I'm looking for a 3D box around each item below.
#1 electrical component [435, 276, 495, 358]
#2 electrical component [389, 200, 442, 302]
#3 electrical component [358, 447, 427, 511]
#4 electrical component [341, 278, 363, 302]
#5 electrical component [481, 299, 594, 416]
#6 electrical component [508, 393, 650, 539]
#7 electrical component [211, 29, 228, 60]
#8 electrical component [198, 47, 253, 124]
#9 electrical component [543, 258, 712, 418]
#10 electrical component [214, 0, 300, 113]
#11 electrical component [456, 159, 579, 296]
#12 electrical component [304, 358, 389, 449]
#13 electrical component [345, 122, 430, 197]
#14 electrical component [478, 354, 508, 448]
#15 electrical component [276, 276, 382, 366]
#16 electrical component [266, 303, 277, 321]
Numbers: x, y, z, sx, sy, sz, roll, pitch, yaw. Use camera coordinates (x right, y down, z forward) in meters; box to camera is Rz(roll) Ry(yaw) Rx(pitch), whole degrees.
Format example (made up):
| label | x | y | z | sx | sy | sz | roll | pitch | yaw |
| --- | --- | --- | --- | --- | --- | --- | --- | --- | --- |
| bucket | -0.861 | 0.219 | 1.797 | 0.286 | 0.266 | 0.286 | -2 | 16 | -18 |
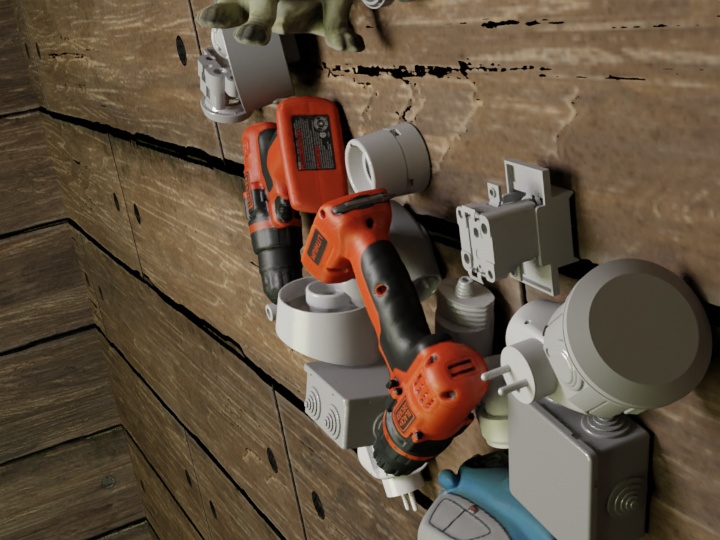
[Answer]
| label | x | y | z | sx | sy | sz | roll | pitch | yaw |
| --- | --- | --- | --- | --- | --- | --- | --- | --- | --- |
| electrical component | 0.076 | 0.040 | 0.784 | 0.043 | 0.043 | 0.081 | 48 | 148 | 48 |
| electrical component | 0.027 | -0.004 | 0.872 | 0.077 | 0.044 | 0.079 | 61 | 156 | 27 |
| electrical component | 0.036 | 0.183 | 0.990 | 0.077 | 0.043 | 0.079 | -26 | 81 | 68 |
| electrical component | 0.000 | 0.000 | 0.942 | 0.062 | 0.048 | 0.048 | -148 | 45 | -70 |
| electrical component | 0.113 | 0.058 | 0.658 | 0.077 | 0.079 | 0.043 | 40 | 142 | 54 |
| electrical component | 0.139 | 0.123 | 0.686 | 0.100 | 0.048 | 0.099 | 41 | 143 | 54 |
| electrical component | -0.113 | -0.227 | 1.048 | 0.062 | 0.048 | 0.048 | 24 | 128 | 54 |
| electrical component | -0.137 | -0.189 | 1.115 | 0.078 | 0.058 | 0.057 | 52 | 147 | 42 |
| electrical component | 0.142 | 0.038 | 0.576 | 0.051 | 0.080 | 0.080 | 118 | 131 | -68 |
| electrical component | -0.087 | -0.201 | 0.967 | 0.108 | 0.060 | 0.108 | 166 | 90 | -89 |
| electrical component | 0.095 | -0.023 | 0.663 | 0.042 | 0.064 | 0.081 | 30 | 134 | 61 |
| electrical component | 0.006 | 0.114 | 0.939 | 0.100 | 0.100 | 0.048 | 33 | 123 | 59 |
| electrical component | 0.020 | -0.081 | 0.825 | 0.055 | 0.047 | 0.055 | 50 | 149 | 45 |
| electrical component | 0.103 | 0.091 | 0.755 | 0.045 | 0.045 | 0.055 | 16 | 121 | 65 |
| electrical component | -0.027 | 0.045 | 0.973 | 0.099 | 0.099 | 0.064 | 37 | 132 | 56 |
| electrical component | -0.065 | 0.035 | 1.100 | 0.043 | 0.062 | 0.043 | 49 | 148 | 46 |
